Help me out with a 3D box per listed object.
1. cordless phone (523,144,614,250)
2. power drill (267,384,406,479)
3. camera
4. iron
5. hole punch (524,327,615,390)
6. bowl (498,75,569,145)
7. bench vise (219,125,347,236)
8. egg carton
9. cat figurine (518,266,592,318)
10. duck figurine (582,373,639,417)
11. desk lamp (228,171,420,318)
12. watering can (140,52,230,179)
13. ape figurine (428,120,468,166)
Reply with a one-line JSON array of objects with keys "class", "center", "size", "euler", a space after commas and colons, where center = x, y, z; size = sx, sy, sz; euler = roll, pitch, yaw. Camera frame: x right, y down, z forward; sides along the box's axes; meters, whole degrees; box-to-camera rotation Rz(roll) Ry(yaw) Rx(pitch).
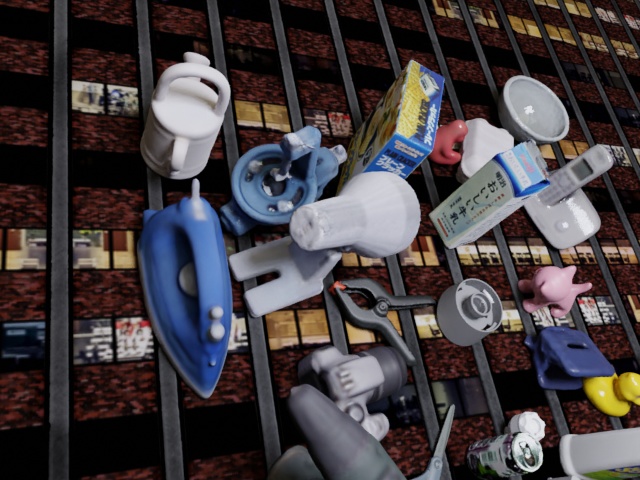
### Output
[{"class": "cordless phone", "center": [0.483, -0.080, 1.072], "size": [0.094, 0.184, 0.147], "euler": [-26, 77, -34]}, {"class": "power drill", "center": [0.017, 0.270, 0.646], "size": [0.229, 0.208, 0.076], "euler": [44, 54, 1]}, {"class": "camera", "center": [0.060, 0.202, 0.768], "size": [0.137, 0.100, 0.143], "euler": [-12, 70, -30]}, {"class": "iron", "center": [-0.150, 0.057, 0.718], "size": [0.119, 0.141, 0.258], "euler": [-5, 67, -28]}, {"class": "hole punch", "center": [0.414, 0.191, 0.952], "size": [0.109, 0.091, 0.101], "euler": [6, 62, -23]}, {"class": "bowl", "center": [0.437, -0.261, 1.212], "size": [0.168, 0.074, 0.167], "euler": [11, 60, -20]}, {"class": "bench vise", "center": [-0.039, -0.110, 0.813], "size": [0.121, 0.219, 0.208], "euler": [39, 54, -2]}, {"class": "egg carton", "center": [0.317, -0.162, 1.105], "size": [0.107, 0.069, 0.150], "euler": [22, 57, -14]}, {"class": "cat figurine", "center": [0.410, 0.082, 0.991], "size": [0.128, 0.117, 0.067], "euler": [8, 61, -22]}, {"class": "duck figurine", "center": [0.506, 0.248, 0.970], "size": [0.104, 0.086, 0.078], "euler": [42, 54, 0]}, {"class": "desk lamp", "center": [0.007, 0.003, 0.779], "size": [0.204, 0.213, 0.118], "euler": [-20, 74, -32]}, {"class": "watering can", "center": [-0.187, -0.182, 0.795], "size": [0.101, 0.193, 0.173], "euler": [-9, 69, -29]}, {"class": "ape figurine", "center": [0.241, -0.188, 1.068], "size": [0.076, 0.092, 0.078], "euler": [16, 58, -17]}]
